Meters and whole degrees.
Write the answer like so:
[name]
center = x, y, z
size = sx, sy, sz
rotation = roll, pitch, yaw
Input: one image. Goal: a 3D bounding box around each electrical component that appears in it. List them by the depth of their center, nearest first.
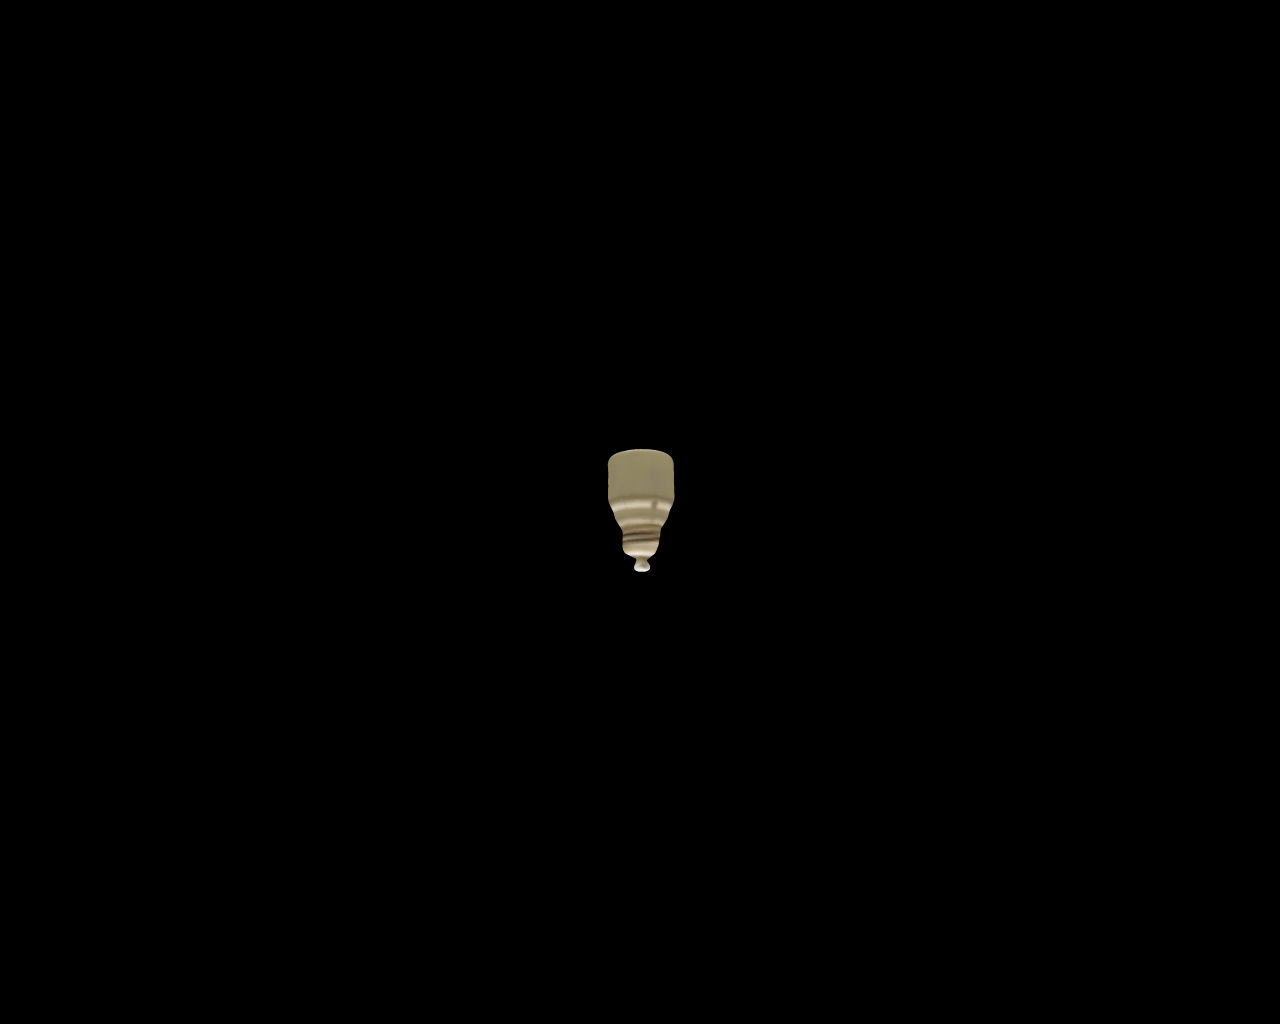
[electrical component]
center = 0.001, -0.003, 0.650
size = 0.040, 0.078, 0.040
rotation = 0, -11, 0
